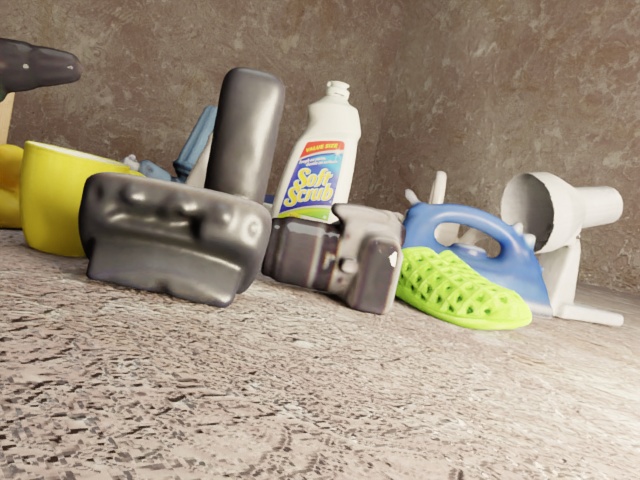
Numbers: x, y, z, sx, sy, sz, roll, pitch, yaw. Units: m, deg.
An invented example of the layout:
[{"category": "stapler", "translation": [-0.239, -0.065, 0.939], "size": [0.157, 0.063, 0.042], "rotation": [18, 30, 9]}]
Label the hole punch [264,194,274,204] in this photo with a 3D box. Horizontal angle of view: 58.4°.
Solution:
[{"category": "hole punch", "translation": [-0.093, -0.048, 1.230], "size": [0.109, 0.091, 0.100], "rotation": [10, 4, -27]}]

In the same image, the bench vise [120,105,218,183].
[{"category": "bench vise", "translation": [-0.197, -0.115, 0.891], "size": [0.121, 0.220, 0.208], "rotation": [14, 4, 32]}]

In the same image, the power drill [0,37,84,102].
[{"category": "power drill", "translation": [-0.413, -0.142, 0.672], "size": [0.230, 0.208, 0.075], "rotation": [11, 4, -14]}]

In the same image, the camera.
[{"category": "camera", "translation": [0.012, 0.008, 0.601], "size": [0.137, 0.101, 0.143], "rotation": [12, 3, -5]}]

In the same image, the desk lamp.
[{"category": "desk lamp", "translation": [0.374, 0.010, 0.880], "size": [0.204, 0.213, 0.117], "rotation": [11, 4, -22]}]

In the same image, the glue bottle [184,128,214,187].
[{"category": "glue bottle", "translation": [-0.119, -0.058, 0.624], "size": [0.077, 0.173, 0.037], "rotation": [15, 4, 36]}]

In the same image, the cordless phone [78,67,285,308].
[{"category": "cordless phone", "translation": [-0.105, -0.051, 0.455], "size": [0.148, 0.185, 0.094], "rotation": [11, 4, -14]}]

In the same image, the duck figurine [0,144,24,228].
[{"category": "duck figurine", "translation": [-0.340, -0.060, 0.610], "size": [0.077, 0.086, 0.104], "rotation": [12, 3, 1]}]

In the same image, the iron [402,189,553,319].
[{"category": "iron", "translation": [0.222, 0.018, 0.830], "size": [0.258, 0.141, 0.119], "rotation": [12, 3, 4]}]

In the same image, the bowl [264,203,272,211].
[{"category": "bowl", "translation": [-0.048, -0.021, 1.092], "size": [0.167, 0.075, 0.167], "rotation": [12, 3, 0]}]

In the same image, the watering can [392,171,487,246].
[{"category": "watering can", "translation": [0.204, -0.024, 1.015], "size": [0.173, 0.194, 0.100], "rotation": [11, 4, -13]}]

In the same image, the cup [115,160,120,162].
[{"category": "cup", "translation": [-0.383, -0.107, 1.159], "size": [0.092, 0.095, 0.117], "rotation": [12, 3, -7]}]
